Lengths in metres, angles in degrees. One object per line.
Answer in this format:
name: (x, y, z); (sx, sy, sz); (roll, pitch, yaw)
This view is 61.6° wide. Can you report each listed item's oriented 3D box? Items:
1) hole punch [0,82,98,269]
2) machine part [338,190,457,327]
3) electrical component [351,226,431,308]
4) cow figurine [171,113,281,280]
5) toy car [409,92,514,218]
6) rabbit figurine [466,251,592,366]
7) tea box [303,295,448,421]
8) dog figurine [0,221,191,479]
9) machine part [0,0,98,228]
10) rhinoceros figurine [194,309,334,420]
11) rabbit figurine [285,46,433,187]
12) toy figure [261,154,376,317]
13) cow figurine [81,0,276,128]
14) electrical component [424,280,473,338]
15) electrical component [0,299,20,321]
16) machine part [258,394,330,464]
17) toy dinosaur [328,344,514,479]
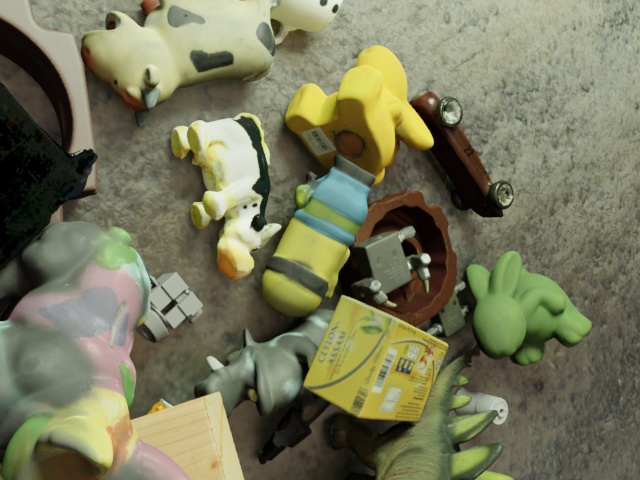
hole punch: (-0.248, -0.047, 0.368); (0.142, 0.092, 0.115); (-55, 144, -24)
machine part: (0.096, 0.025, 0.678); (0.179, 0.056, 0.179); (1, 88, -32)
electrical component: (0.081, 0.032, 0.608); (0.102, 0.045, 0.078); (-16, 99, -32)
cow figurine: (-0.086, -0.047, 0.567); (0.098, 0.068, 0.167); (-20, 99, -36)
toy car: (0.187, -0.111, 0.719); (0.053, 0.089, 0.202); (-48, 110, -20)
rabbit figurine: (0.268, 0.096, 0.728); (0.170, 0.121, 0.159); (-9, 76, -46)
tea box: (0.065, 0.127, 0.552); (0.169, 0.068, 0.098); (36, 77, -57)
dog figurine: (-0.153, 0.086, 0.357); (0.191, 0.219, 0.108); (-56, 136, -20)
machine part: (-0.294, -0.092, 0.430); (0.201, 0.087, 0.201); (-9, 94, -31)
rhinoceros figurine: (-0.040, 0.126, 0.563); (0.190, 0.112, 0.073); (-26, 129, -42)
rabbit figurine: (0.067, -0.158, 0.639); (0.162, 0.122, 0.173); (41, 49, -26)
toy figure: (-0.005, -0.004, 0.581); (0.082, 0.089, 0.180); (32, 97, 17)
cow figurine: (-0.135, -0.187, 0.535); (0.195, 0.085, 0.127); (-14, 89, -31)
electrical component: (0.172, 0.097, 0.740); (0.094, 0.021, 0.063); (-26, 101, -29)
electrical component: (-0.248, 0.107, 0.465); (0.115, 0.058, 0.134); (35, 71, -23)
machine part: (-0.010, 0.191, 0.601); (0.039, 0.084, 0.139); (41, 49, 18)
toy dinosaur: (0.106, 0.256, 0.592); (0.471, 0.199, 0.105); (-55, 131, -57)
